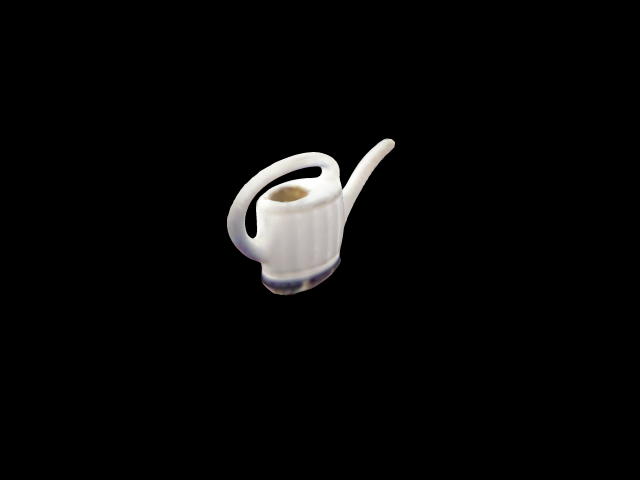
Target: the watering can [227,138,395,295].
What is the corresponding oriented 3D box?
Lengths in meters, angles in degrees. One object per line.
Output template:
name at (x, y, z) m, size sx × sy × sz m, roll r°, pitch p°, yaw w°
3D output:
watering can at (0.003, -0.043, 0.850) m, size 0.351 × 0.220 × 0.105 m, roll -22°, pitch 35°, yaw -35°
